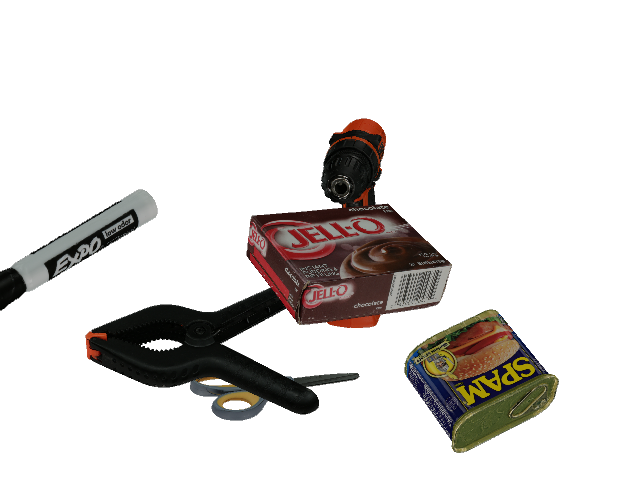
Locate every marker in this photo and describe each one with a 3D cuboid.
[{"bbox_3d":[-0.139,0.006,0.580,0.020,0.020,0.120,0,27,46],"label":"marker"}]

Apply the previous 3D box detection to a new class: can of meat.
[{"bbox_3d":[0.132,0.115,0.896,0.102,0.084,0.057,-23,-38,-17],"label":"can of meat"}]

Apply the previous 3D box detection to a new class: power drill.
[{"bbox_3d":[0.034,-0.013,1.041,0.057,0.188,0.184,4,21,10],"label":"power drill"}]

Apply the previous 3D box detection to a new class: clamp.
[{"bbox_3d":[-0.102,0.099,0.955,0.209,0.036,0.164,-4,37,-12],"label":"clamp"}]

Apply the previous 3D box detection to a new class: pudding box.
[{"bbox_3d":[0.018,0.013,0.726,0.113,0.039,0.090,-4,32,-28],"label":"pudding box"}]

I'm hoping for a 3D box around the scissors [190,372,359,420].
[{"bbox_3d":[-0.043,0.171,1.189,0.201,0.016,0.096,4,24,-13],"label":"scissors"}]
